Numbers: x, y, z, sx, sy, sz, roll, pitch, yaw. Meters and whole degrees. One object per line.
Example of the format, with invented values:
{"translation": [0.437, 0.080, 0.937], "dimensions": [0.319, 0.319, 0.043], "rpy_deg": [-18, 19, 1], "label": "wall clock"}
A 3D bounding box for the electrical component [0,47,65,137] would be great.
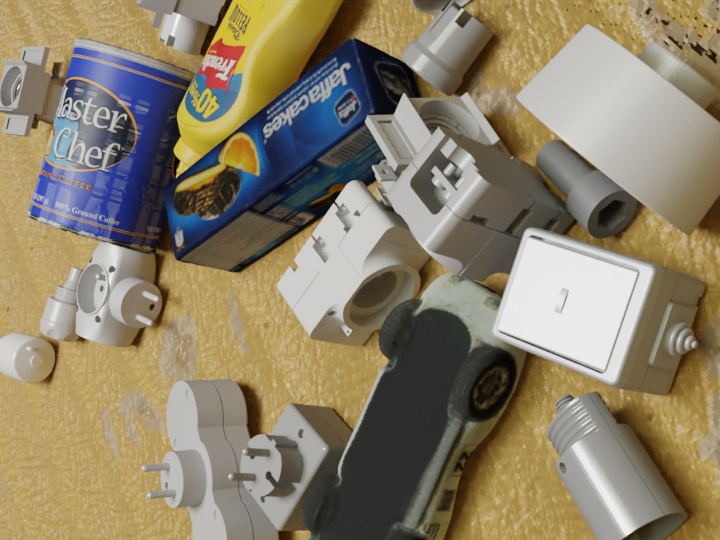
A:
{"translation": [-0.289, -0.157, 0.967], "dimensions": [0.042, 0.064, 0.081], "rpy_deg": [12, 89, 46], "label": "electrical component"}

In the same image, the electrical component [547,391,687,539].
{"translation": [0.121, 0.097, 0.534], "dimensions": [0.043, 0.043, 0.081], "rpy_deg": [-46, 53, 26], "label": "electrical component"}

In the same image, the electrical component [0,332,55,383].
{"translation": [-0.300, 0.074, 0.941], "dimensions": [0.078, 0.040, 0.040], "rpy_deg": [8, 86, 44], "label": "electrical component"}

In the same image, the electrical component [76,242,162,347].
{"translation": [-0.181, 0.022, 0.837], "dimensions": [0.079, 0.044, 0.077], "rpy_deg": [19, 94, 44], "label": "electrical component"}

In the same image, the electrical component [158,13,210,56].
{"translation": [-0.136, -0.198, 0.849], "dimensions": [0.040, 0.040, 0.046], "rpy_deg": [39, 113, 41], "label": "electrical component"}

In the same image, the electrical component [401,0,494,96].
{"translation": [0.054, -0.136, 0.655], "dimensions": [0.046, 0.040, 0.040], "rpy_deg": [-51, 51, 15], "label": "electrical component"}

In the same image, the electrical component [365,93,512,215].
{"translation": [0.042, -0.066, 0.630], "dimensions": [0.042, 0.081, 0.063], "rpy_deg": [63, 145, 33], "label": "electrical component"}

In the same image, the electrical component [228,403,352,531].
{"translation": [-0.048, 0.121, 0.665], "dimensions": [0.047, 0.077, 0.065], "rpy_deg": [43, 110, 40], "label": "electrical component"}

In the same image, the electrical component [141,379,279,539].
{"translation": [-0.108, 0.137, 0.713], "dimensions": [0.052, 0.074, 0.138], "rpy_deg": [-49, 50, 44], "label": "electrical component"}

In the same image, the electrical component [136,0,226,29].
{"translation": [-0.120, -0.246, 0.803], "dimensions": [0.078, 0.063, 0.121], "rpy_deg": [132, 150, -57], "label": "electrical component"}

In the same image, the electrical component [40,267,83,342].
{"translation": [-0.245, 0.028, 0.904], "dimensions": [0.035, 0.035, 0.061], "rpy_deg": [16, 89, 44], "label": "electrical component"}

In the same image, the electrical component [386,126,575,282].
{"translation": [0.064, -0.032, 0.585], "dimensions": [0.055, 0.089, 0.050], "rpy_deg": [-52, 51, 22], "label": "electrical component"}

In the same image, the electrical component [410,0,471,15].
{"translation": [0.058, -0.212, 0.665], "dimensions": [0.079, 0.043, 0.077], "rpy_deg": [-30, 61, 36], "label": "electrical component"}

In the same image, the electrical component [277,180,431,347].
{"translation": [0.000, 0.000, 0.666], "dimensions": [0.089, 0.050, 0.055], "rpy_deg": [-54, 50, 21], "label": "electrical component"}

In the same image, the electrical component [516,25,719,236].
{"translation": [0.136, -0.074, 0.518], "dimensions": [0.060, 0.108, 0.108], "rpy_deg": [-52, 50, 15], "label": "electrical component"}

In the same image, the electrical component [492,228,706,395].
{"translation": [0.122, 0.021, 0.538], "dimensions": [0.096, 0.061, 0.061], "rpy_deg": [22, 96, 44], "label": "electrical component"}
